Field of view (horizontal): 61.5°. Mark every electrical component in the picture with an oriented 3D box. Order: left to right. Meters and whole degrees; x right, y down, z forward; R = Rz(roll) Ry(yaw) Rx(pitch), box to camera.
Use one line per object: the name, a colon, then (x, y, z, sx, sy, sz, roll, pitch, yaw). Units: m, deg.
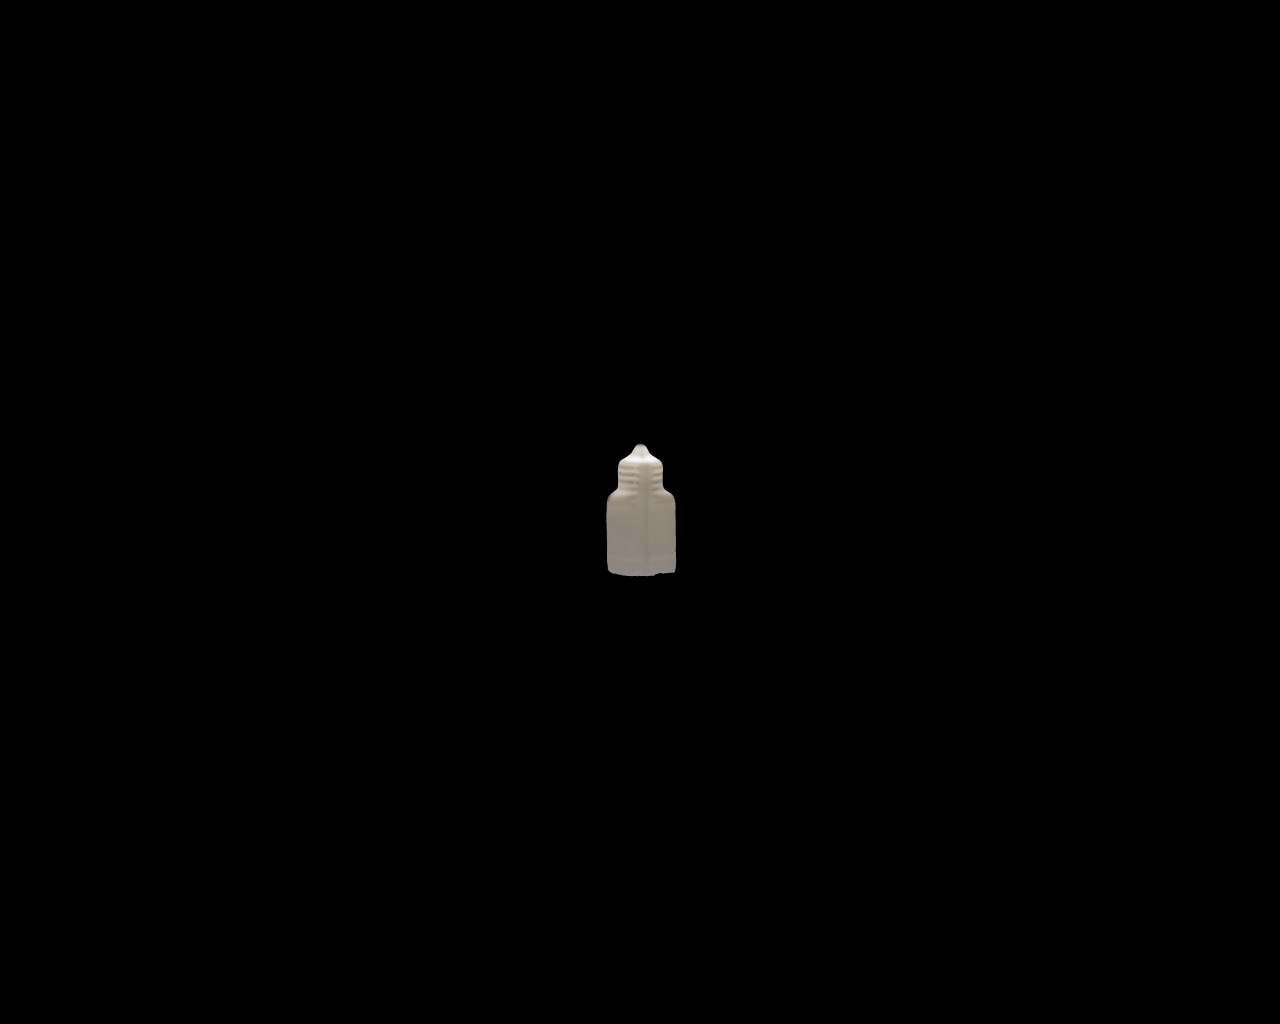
electrical component: (0.001, -0.003, 0.650, 0.043, 0.080, 0.043, 0, 7, 0)
